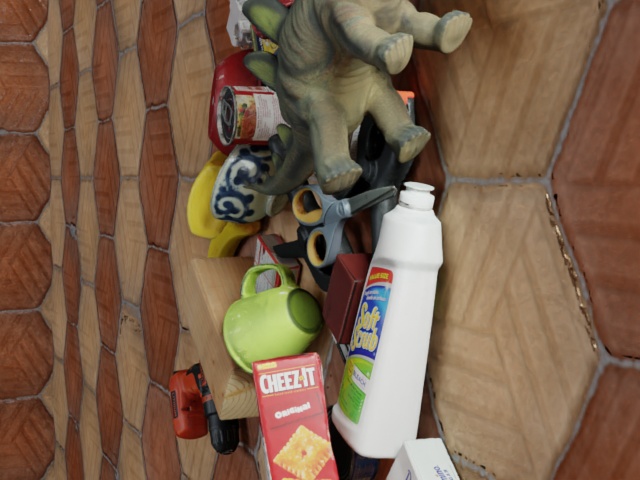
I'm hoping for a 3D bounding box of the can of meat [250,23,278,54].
[{"bbox_3d":[-0.037,-0.246,1.224,0.084,0.057,0.102,141,124,-59],"label":"can of meat"}]

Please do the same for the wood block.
[{"bbox_3d":[-0.105,0.120,1.363,0.206,0.090,0.090,-117,34,-46],"label":"wood block"}]

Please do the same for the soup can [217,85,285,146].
[{"bbox_3d":[-0.061,-0.142,1.225,0.069,0.102,0.068,178,90,-67],"label":"soup can"}]

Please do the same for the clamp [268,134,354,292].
[{"bbox_3d":[-0.008,0.001,1.180,0.210,0.036,0.165,54,153,41],"label":"clamp"}]

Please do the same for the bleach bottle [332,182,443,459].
[{"bbox_3d":[0.068,0.069,0.989,0.103,0.068,0.251,-134,50,-67],"label":"bleach bottle"}]

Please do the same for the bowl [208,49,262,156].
[{"bbox_3d":[-0.110,-0.171,1.352,0.162,0.055,0.162,-175,90,-80],"label":"bowl"}]

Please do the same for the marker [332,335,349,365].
[{"bbox_3d":[0.039,0.141,1.113,0.020,0.020,0.121,110,149,-41],"label":"marker"}]

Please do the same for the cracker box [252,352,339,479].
[{"bbox_3d":[-0.018,0.221,1.046,0.164,0.072,0.214,117,144,-82],"label":"cracker box"}]

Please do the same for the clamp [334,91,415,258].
[{"bbox_3d":[0.051,-0.068,1.043,0.120,0.039,0.171,32,116,50],"label":"clamp"}]

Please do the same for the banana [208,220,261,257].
[{"bbox_3d":[-0.119,0.003,1.459,0.198,0.037,0.070,-56,48,53],"label":"banana"}]

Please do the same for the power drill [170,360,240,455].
[{"bbox_3d":[-0.165,0.236,1.558,0.188,0.057,0.184,137,131,-57],"label":"power drill"}]

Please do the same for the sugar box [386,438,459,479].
[{"bbox_3d":[0.083,0.274,0.985,0.093,0.048,0.176,-112,33,-44],"label":"sugar box"}]

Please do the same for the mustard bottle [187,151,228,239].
[{"bbox_3d":[-0.136,-0.069,1.420,0.191,0.058,0.096,-90,13,-76],"label":"mustard bottle"}]

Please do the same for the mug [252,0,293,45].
[{"bbox_3d":[-0.024,-0.255,1.136,0.117,0.093,0.081,-22,61,31],"label":"mug"}]

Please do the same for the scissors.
[{"bbox_3d":[0.025,-0.012,1.045,0.202,0.016,0.096,13,112,61],"label":"scissors"}]

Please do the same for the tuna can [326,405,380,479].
[{"bbox_3d":[0.030,0.215,1.119,0.086,0.033,0.086,178,90,-67],"label":"tuna can"}]

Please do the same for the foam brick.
[{"bbox_3d":[0.040,0.058,1.065,0.053,0.051,0.078,-120,37,-51],"label":"foam brick"}]

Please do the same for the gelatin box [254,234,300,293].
[{"bbox_3d":[-0.055,0.044,1.317,0.089,0.030,0.073,-129,41,-55],"label":"gelatin box"}]

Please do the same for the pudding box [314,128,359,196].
[{"bbox_3d":[0.015,-0.111,1.132,0.113,0.039,0.090,-120,34,-53],"label":"pudding box"}]
